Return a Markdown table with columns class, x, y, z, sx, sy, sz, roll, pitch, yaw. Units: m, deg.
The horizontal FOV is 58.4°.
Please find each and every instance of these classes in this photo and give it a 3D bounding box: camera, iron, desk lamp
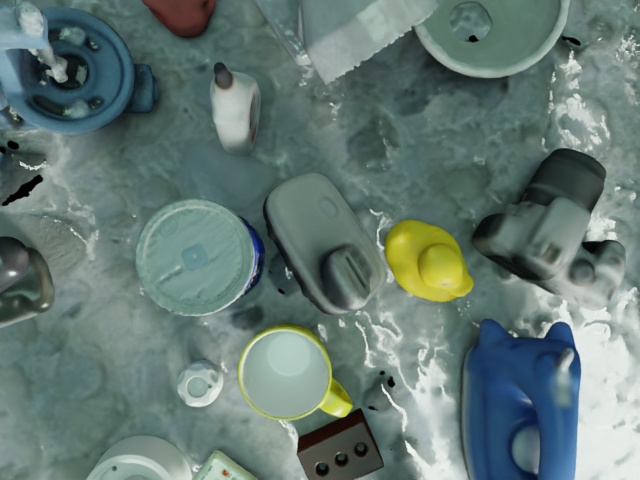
| class | x | y | z | sx | sy | sz | roll | pitch | yaw |
| --- | --- | --- | --- | --- | --- | --- | --- | --- | --- |
| camera | 0.256 | -0.016 | 0.593 | 0.143 | 0.100 | 0.137 | 30 | 87 | 0 |
| iron | 0.213 | 0.212 | 0.563 | 0.118 | 0.141 | 0.258 | 1 | 88 | -1 |
| desk lamp | 0.004 | -0.236 | 0.537 | 0.118 | 0.213 | 0.203 | -36 | 89 | -2 |

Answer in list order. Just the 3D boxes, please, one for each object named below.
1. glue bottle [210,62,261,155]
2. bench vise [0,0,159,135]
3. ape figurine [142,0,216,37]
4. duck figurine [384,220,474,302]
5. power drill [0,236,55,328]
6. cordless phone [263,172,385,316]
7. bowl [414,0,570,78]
| class | x | y | z | sx | sy | sz | roll | pitch | yaw |
| --- | --- | --- | --- | --- | --- | --- | --- | --- | --- |
| glue bottle | -0.084 | -0.134 | 0.551 | 0.037 | 0.173 | 0.078 | 5 | 88 | -1 |
| bench vise | -0.272 | -0.147 | 0.522 | 0.207 | 0.219 | 0.121 | -22 | 88 | -2 |
| ape figurine | -0.149 | -0.259 | 0.594 | 0.078 | 0.092 | 0.076 | -3 | 88 | -1 |
| duck figurine | 0.116 | 0.022 | 0.595 | 0.104 | 0.086 | 0.077 | 43 | 88 | 0 |
| power drill | -0.334 | 0.049 | 0.519 | 0.229 | 0.208 | 0.076 | -20 | 88 | -2 |
| cordless phone | 0.005 | 0.002 | 0.543 | 0.094 | 0.185 | 0.147 | -35 | 89 | -2 |
| bowl | 0.170 | -0.246 | 0.611 | 0.167 | 0.074 | 0.167 | 0 | 88 | -2 |
